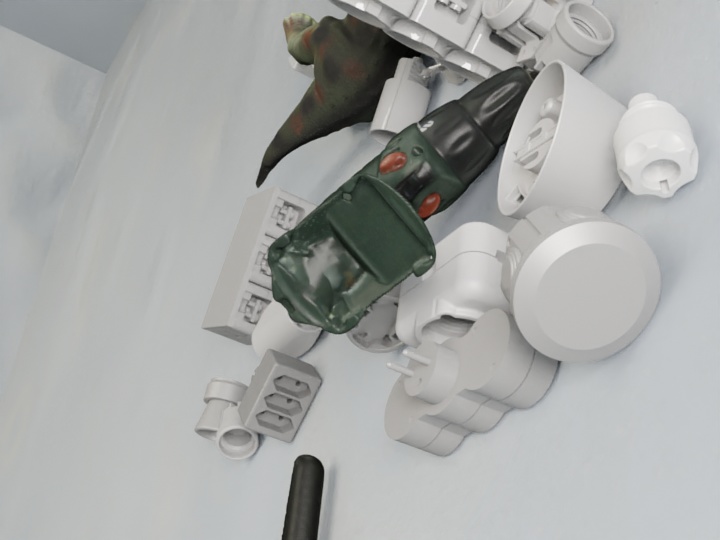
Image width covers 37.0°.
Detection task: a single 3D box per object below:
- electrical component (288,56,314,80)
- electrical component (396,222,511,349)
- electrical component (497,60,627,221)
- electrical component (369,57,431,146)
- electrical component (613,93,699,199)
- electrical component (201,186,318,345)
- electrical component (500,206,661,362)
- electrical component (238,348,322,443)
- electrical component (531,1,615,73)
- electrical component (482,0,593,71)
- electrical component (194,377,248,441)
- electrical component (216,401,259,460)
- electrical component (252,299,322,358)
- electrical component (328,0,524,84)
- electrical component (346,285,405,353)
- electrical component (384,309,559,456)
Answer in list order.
[{"bbox_3d":[-0.034,-0.226,1.177,0.047,0.066,0.076,-61,23,15],"label":"electrical component"},{"bbox_3d":[0.067,0.019,0.715,0.095,0.054,0.059,-39,35,50],"label":"electrical component"},{"bbox_3d":[0.121,-0.074,0.669,0.099,0.064,0.099,-50,27,37],"label":"electrical component"},{"bbox_3d":[0.040,-0.152,0.961,0.043,0.043,0.081,-11,59,64],"label":"electrical component"},{"bbox_3d":[0.163,-0.073,0.600,0.043,0.043,0.062,-48,27,39],"label":"electrical component"},{"bbox_3d":[-0.099,-0.001,1.108,0.089,0.062,0.150,-11,59,64],"label":"electrical component"},{"bbox_3d":[0.117,0.005,0.583,0.080,0.080,0.051,-61,17,15],"label":"electrical component"},{"bbox_3d":[-0.077,0.106,0.971,0.065,0.047,0.076,-63,22,8],"label":"electrical component"},{"bbox_3d":[0.143,-0.153,0.731,0.046,0.040,0.040,-52,26,46],"label":"electrical component"},{"bbox_3d":[0.126,-0.190,0.776,0.058,0.057,0.078,-2,64,62],"label":"electrical component"},{"bbox_3d":[-0.138,0.141,1.081,0.045,0.045,0.055,-30,42,56],"label":"electrical component"},{"bbox_3d":[-0.117,0.153,1.031,0.040,0.040,0.046,-58,18,21],"label":"electrical component"},{"bbox_3d":[-0.065,0.038,1.010,0.077,0.043,0.079,-43,36,50],"label":"electrical component"},{"bbox_3d":[0.055,-0.203,0.832,0.061,0.150,0.089,-64,22,4],"label":"electrical component"},{"bbox_3d":[0.015,0.028,0.828,0.055,0.055,0.047,-54,21,28],"label":"electrical component"},{"bbox_3d":[0.053,0.067,0.674,0.138,0.074,0.052,-42,33,47],"label":"electrical component"}]
